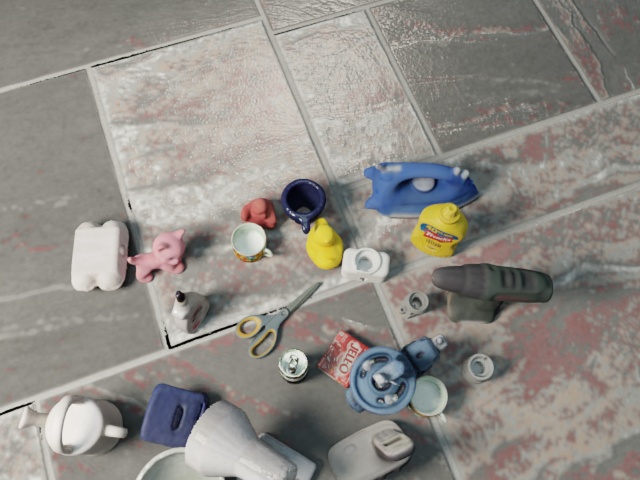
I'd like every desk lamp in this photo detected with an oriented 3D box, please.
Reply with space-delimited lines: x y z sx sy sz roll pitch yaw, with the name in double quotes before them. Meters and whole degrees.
"desk lamp" -0.111 0.371 0.971 0.203 0.213 0.118 27 71 9

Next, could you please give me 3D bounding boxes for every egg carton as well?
"egg carton" -0.445 0.032 1.166 0.107 0.069 0.150 -4 70 -3

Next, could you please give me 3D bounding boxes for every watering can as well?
"watering can" -0.427 0.323 0.991 0.173 0.194 0.101 -13 70 -6

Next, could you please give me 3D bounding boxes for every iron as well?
"iron" 0.224 -0.124 1.204 0.258 0.141 0.118 -1 69 -2

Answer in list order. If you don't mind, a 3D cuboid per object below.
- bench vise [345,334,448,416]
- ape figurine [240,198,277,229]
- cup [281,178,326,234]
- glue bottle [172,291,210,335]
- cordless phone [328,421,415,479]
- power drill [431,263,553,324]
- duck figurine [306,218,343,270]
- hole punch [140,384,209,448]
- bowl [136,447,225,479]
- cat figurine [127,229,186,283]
"bench vise" 0.137 0.222 1.030 0.121 0.220 0.208 38 73 12
"ape figurine" -0.125 -0.060 1.197 0.077 0.092 0.076 32 72 10
"cup" -0.032 -0.057 1.197 0.091 0.095 0.118 -6 70 -3
"glue bottle" -0.251 0.126 1.081 0.037 0.173 0.078 23 71 7
"cordless phone" 0.092 0.373 0.991 0.148 0.185 0.094 -26 72 -10
"power drill" 0.307 0.101 1.086 0.229 0.208 0.075 0 69 -1
"duck figurine" 0.011 0.004 1.180 0.077 0.086 0.104 -13 70 -6
"hole punch" -0.264 0.323 1.050 0.101 0.091 0.109 12 70 3
"bowl" -0.242 0.455 1.011 0.167 0.075 0.167 1 69 -1
"cat figurine" -0.321 0.027 1.145 0.128 0.118 0.067 -18 71 -8
